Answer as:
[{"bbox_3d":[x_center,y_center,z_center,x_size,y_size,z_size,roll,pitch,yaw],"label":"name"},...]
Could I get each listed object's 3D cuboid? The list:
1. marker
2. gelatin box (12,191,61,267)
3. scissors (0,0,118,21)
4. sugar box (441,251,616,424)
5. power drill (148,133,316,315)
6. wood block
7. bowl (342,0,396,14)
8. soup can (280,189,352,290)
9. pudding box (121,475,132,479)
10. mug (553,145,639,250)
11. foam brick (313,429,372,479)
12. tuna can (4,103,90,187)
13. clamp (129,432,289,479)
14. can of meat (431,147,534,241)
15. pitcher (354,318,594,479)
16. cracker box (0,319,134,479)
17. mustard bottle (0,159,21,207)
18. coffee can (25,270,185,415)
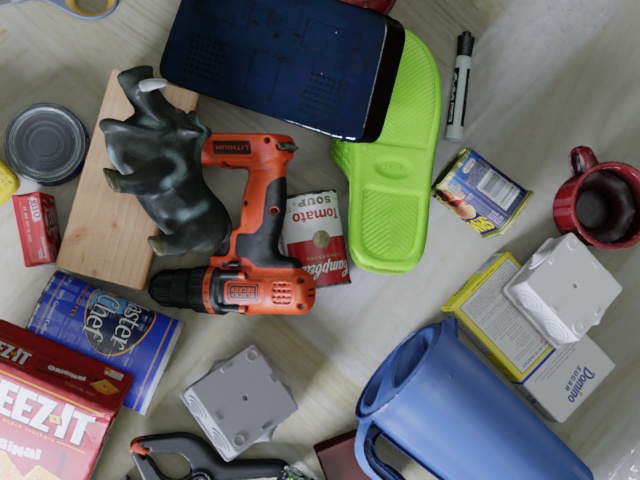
[{"bbox_3d":[0.154,-0.169,1.171,0.020,0.020,0.121,8,88,-6],"label":"marker"},{"bbox_3d":[-0.284,-0.010,1.085,0.030,0.089,0.073,-10,89,-5],"label":"gelatin box"},{"bbox_3d":[-0.301,-0.248,1.127,0.201,0.016,0.096,-33,92,-6],"label":"scissors"},{"bbox_3d":[0.226,0.105,1.158,0.093,0.048,0.176,-44,96,-9],"label":"sugar box"},{"bbox_3d":[-0.093,-0.016,1.093,0.185,0.057,0.188,1,94,19],"label":"power drill"},{"bbox_3d":[-0.195,-0.059,1.095,0.090,0.091,0.206,16,86,-6],"label":"wood block"},{"bbox_3d":[0.024,-0.292,1.122,0.162,0.055,0.162,-4,101,-18],"label":"bowl"},{"bbox_3d":[-0.007,0.001,1.126,0.068,0.068,0.102,-9,89,-6],"label":"soup can"},{"bbox_3d":[-0.207,0.318,1.110,0.090,0.039,0.113,43,86,-4],"label":"pudding box"},{"bbox_3d":[0.297,-0.046,1.152,0.093,0.081,0.117,-24,91,-6],"label":"mug"},{"bbox_3d":[0.031,0.247,1.131,0.053,0.051,0.078,-20,90,-5],"label":"foam brick"},{"bbox_3d":[-0.285,-0.100,1.115,0.086,0.034,0.086,0,88,-6],"label":"tuna can"},{"bbox_3d":[-0.117,0.247,1.122,0.171,0.039,0.120,40,78,-11],"label":"clamp"},{"bbox_3d":[0.167,-0.050,1.129,0.084,0.102,0.057,38,83,-2],"label":"can of meat"},{"bbox_3d":[0.158,0.214,1.107,0.243,0.145,0.149,42,110,-6],"label":"pitcher"},{"bbox_3d":[-0.297,0.197,1.041,0.164,0.072,0.214,24,117,-5],"label":"cracker box"},{"bbox_3d":[-0.405,-0.024,1.088,0.096,0.058,0.191,44,84,-4],"label":"mustard bottle"},{"bbox_3d":[-0.221,0.104,1.082,0.140,0.103,0.103,23,86,-5],"label":"coffee can"}]
